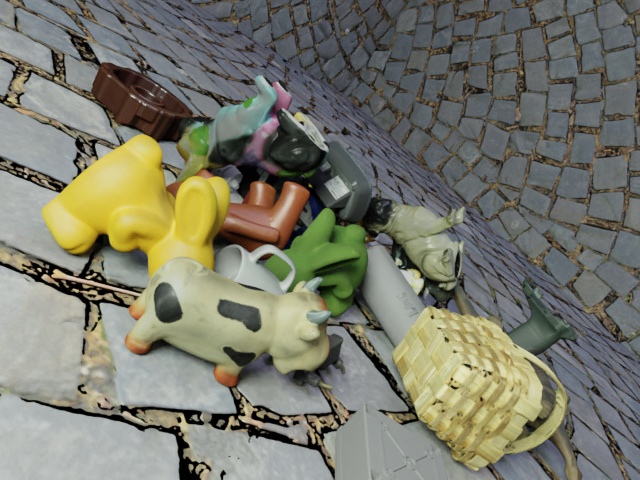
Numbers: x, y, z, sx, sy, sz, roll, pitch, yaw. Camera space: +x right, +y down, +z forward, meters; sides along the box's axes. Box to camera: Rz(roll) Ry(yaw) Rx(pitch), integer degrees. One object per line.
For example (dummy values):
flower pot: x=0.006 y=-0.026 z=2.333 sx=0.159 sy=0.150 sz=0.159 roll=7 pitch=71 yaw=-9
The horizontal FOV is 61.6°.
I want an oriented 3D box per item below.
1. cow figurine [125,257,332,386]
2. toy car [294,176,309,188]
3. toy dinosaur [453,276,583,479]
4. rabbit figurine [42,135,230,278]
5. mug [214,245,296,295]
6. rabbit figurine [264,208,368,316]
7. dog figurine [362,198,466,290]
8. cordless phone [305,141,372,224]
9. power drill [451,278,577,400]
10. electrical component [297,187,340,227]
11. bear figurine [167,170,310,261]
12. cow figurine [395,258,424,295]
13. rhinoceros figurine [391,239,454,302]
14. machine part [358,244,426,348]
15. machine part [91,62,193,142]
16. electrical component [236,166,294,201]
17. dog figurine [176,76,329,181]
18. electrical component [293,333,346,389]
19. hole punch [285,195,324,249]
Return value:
cow figurine: x=-0.075 y=0.077 z=0.529 sx=0.195 sy=0.127 sz=0.086 roll=27 pitch=25 yaw=-22
toy car: x=-0.075 y=-0.115 z=1.030 sx=0.053 sy=0.089 sz=0.202 roll=28 pitch=23 yaw=-27
toy dinosaur: x=0.336 y=0.221 z=0.979 sx=0.198 sy=0.105 sz=0.472 roll=30 pitch=28 yaw=-44
rabbit figurine: x=-0.170 y=-0.014 z=0.575 sx=0.173 sy=0.162 sz=0.122 roll=55 pitch=7 yaw=-2
mug: x=-0.072 y=0.057 z=0.623 sx=0.107 sy=0.109 sz=0.081 roll=41 pitch=9 yaw=-36
rabbit figurine: x=-0.007 y=0.042 z=0.735 sx=0.170 sy=0.159 sz=0.121 roll=-18 pitch=66 yaw=-49
dog figurine: x=0.173 y=0.005 z=1.033 sx=0.191 sy=0.172 sz=0.121 roll=3 pitch=-4 yaw=27
cordless phone: x=0.053 y=-0.082 z=0.997 sx=0.147 sy=0.089 sz=0.184 roll=56 pitch=4 yaw=32
power drill: x=0.273 y=0.154 z=0.848 sx=0.086 sy=0.207 sz=0.232 roll=26 pitch=24 yaw=-56
electrical component: x=-0.022 y=-0.064 z=1.026 sx=0.047 sy=0.075 sz=0.119 roll=10 pitch=37 yaw=-55
bear figurine: x=-0.129 y=-0.049 z=0.733 sx=0.195 sy=0.132 sz=0.120 roll=28 pitch=-15 yaw=-38
cow figurine: x=0.138 y=0.080 z=1.000 sx=0.098 sy=0.068 sz=0.167 roll=32 pitch=17 yaw=7
rhinoceros figurine: x=0.209 y=0.059 z=1.119 sx=0.073 sy=0.112 sz=0.190 roll=7 pitch=20 yaw=-28
machine part: x=0.115 y=0.094 z=0.867 sx=0.079 sy=0.079 sz=0.243 roll=10 pitch=43 yaw=-54
machine part: x=-0.311 y=-0.241 z=0.948 sx=0.179 sy=0.056 sz=0.179 roll=33 pitch=18 yaw=-12
electrical component: x=-0.101 y=-0.125 z=0.964 sx=0.058 sy=0.115 sz=0.134 roll=13 pitch=31 yaw=-42
dog figurine: x=-0.119 y=-0.136 z=0.827 sx=0.191 sy=0.219 sz=0.108 roll=53 pitch=21 yaw=-4
electrical component: x=-0.008 y=0.138 z=0.640 sx=0.078 sy=0.045 sz=0.102 roll=13 pitch=10 yaw=16
hole punch: x=-0.002 y=-0.003 z=0.907 sx=0.115 sy=0.092 sz=0.142 roll=34 pitch=15 yaw=-22
